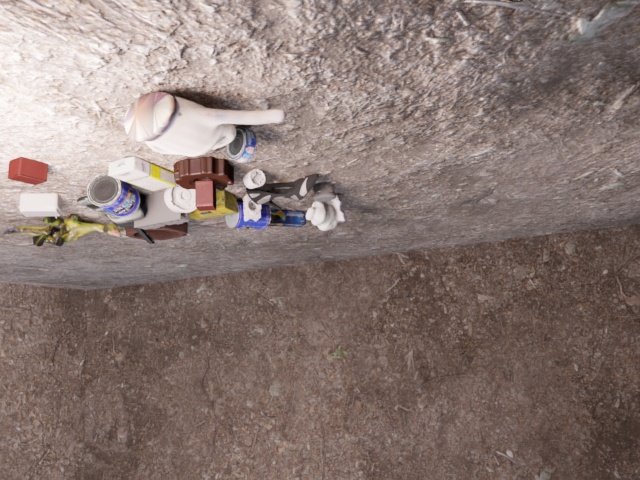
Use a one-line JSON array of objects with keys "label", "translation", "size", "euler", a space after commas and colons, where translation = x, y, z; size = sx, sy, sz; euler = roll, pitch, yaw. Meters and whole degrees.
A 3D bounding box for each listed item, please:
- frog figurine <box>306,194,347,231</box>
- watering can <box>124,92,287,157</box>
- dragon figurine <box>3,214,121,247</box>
[{"label": "frog figurine", "translation": [0.006, -0.096, 1.917], "size": [0.161, 0.135, 0.124], "euler": [-20, -153, -31]}, {"label": "watering can", "translation": [-0.260, -0.249, 1.093], "size": [0.345, 0.105, 0.223], "euler": [-12, 167, 34]}, {"label": "dragon figurine", "translation": [-0.956, -0.035, 1.969], "size": [0.410, 0.122, 0.242], "euler": [2, 179, 16]}]
